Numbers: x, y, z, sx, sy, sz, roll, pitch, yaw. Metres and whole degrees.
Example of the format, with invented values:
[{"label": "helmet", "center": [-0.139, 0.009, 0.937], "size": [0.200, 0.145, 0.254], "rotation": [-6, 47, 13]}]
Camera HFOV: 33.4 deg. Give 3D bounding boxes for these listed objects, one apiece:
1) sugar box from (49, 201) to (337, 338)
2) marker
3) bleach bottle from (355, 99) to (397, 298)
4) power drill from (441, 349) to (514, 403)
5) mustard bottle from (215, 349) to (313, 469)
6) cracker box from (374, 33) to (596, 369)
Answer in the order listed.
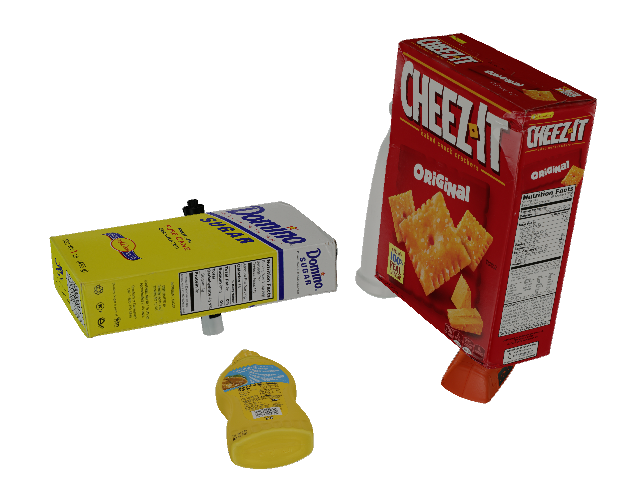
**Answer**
[{"label": "sugar box", "center": [-0.086, 0.015, 0.728], "size": [0.176, 0.048, 0.093], "rotation": [-13, 25, -22]}, {"label": "marker", "center": [-0.103, 0.024, 0.938], "size": [0.020, 0.121, 0.020], "rotation": [-7, 12, 1]}, {"label": "bleach bottle", "center": [0.097, -0.065, 1.199], "size": [0.102, 0.251, 0.068], "rotation": [-8, 22, -26]}, {"label": "power drill", "center": [0.167, 0.060, 1.025], "size": [0.057, 0.188, 0.184], "rotation": [22, 29, 21]}, {"label": "mustard bottle", "center": [-0.074, 0.188, 1.261], "size": [0.096, 0.058, 0.192], "rotation": [-8, 30, -11]}, {"label": "cracker box", "center": [0.117, -0.032, 0.826], "size": [0.072, 0.214, 0.164], "rotation": [-12, 32, -27]}]
